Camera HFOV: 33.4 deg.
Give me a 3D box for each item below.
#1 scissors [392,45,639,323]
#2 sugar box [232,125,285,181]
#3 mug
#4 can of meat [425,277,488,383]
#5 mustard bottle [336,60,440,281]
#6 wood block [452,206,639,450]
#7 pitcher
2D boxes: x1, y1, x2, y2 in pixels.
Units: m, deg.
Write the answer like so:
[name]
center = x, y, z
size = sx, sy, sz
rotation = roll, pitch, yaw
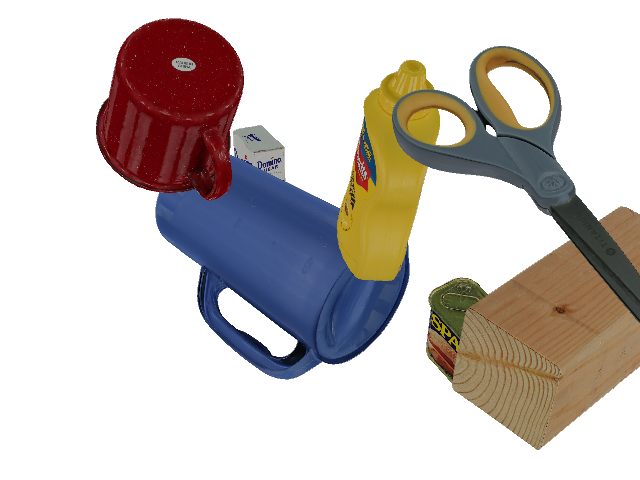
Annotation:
[scissors]
center = 0.090, -0.024, 0.510
size = 0.096, 0.202, 0.016
rotation = -11, -43, 5
[sugar box]
center = -0.074, -0.043, 1.305
size = 0.048, 0.176, 0.093
rotation = -12, 26, -17
[mug]
center = -0.091, -0.080, 0.696
size = 0.093, 0.117, 0.082
rotation = -21, -19, -25
[can of meat]
center = 0.150, 0.102, 1.059
size = 0.057, 0.084, 0.102
rotation = -25, 52, -21
[mustard bottle]
center = 0.054, -0.061, 0.831
size = 0.058, 0.096, 0.192
rotation = 4, -41, -7
[wood block]
center = 0.211, 0.064, 0.860
size = 0.205, 0.090, 0.091
rotation = -28, 48, -34
[pitcher]
center = -0.050, 0.013, 1.023
size = 0.243, 0.145, 0.148
rotation = 31, 32, 31
